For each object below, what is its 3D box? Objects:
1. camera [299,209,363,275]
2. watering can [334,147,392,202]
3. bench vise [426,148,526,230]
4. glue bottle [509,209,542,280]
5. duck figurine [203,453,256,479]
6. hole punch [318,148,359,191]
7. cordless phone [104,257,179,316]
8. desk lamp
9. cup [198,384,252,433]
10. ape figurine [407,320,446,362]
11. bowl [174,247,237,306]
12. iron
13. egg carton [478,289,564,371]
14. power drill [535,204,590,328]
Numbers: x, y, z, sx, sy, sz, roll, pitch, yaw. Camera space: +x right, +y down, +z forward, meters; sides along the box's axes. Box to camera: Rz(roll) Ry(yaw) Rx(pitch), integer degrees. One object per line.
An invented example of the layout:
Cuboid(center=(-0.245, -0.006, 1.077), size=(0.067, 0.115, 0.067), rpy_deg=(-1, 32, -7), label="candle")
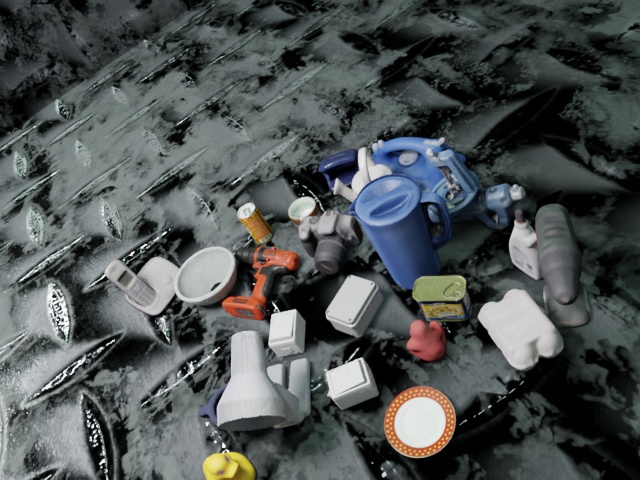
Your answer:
Cuboid(center=(0.012, 0.005, 1.336), size=(0.142, 0.101, 0.137), rpy_deg=(-4, 50, 25), label="camera")
Cuboid(center=(0.118, -0.127, 1.329), size=(0.173, 0.195, 0.100), rpy_deg=(-26, 44, 6), label="watering can")
Cuboid(center=(0.313, -0.121, 1.201), size=(0.207, 0.220, 0.121), rpy_deg=(-14, 47, 17), label="bench vise")
Cuboid(center=(0.389, 0.002, 1.086), size=(0.037, 0.174, 0.078), rpy_deg=(-37, 44, -6), label="glue bottle")
Cuboid(center=(-0.183, 0.429, 1.074), size=(0.104, 0.086, 0.077), rpy_deg=(3, 53, 30), label="duck figurine")
Cuboid(center=(0.051, -0.199, 1.503), size=(0.108, 0.091, 0.101), rpy_deg=(-18, 45, 13), label="hole punch")
Cuboid(center=(-0.444, 0.090, 1.442), size=(0.093, 0.186, 0.148), rpy_deg=(8, 56, 33), label="cordless phone")
Cuboid(center=(-0.105, 0.279, 1.074), size=(0.117, 0.214, 0.203), rpy_deg=(-16, 46, 15), label="desk lamp")
Cuboid(center=(-0.172, 0.346, 1.135), size=(0.117, 0.095, 0.091), rpy_deg=(-18, 45, 13), label="cup")
Cuboid(center=(0.198, 0.183, 1.085), size=(0.077, 0.092, 0.076), rpy_deg=(-25, 44, 7), label="ape figurine")
Cuboid(center=(-0.270, 0.102, 1.419), size=(0.167, 0.075, 0.167), rpy_deg=(-15, 46, 16), label="bowl")
Cuboid(center=(0.208, -0.196, 1.381), size=(0.257, 0.142, 0.119), rpy_deg=(7, 56, 33), label="iron")
Cuboid(center=(0.362, 0.160, 1.034), size=(0.107, 0.070, 0.150), rpy_deg=(-29, 44, 2), label="egg carton")
Cuboid(center=(0.419, 0.060, 0.992), size=(0.075, 0.209, 0.229), rpy_deg=(-10, 48, 21), label="power drill")
